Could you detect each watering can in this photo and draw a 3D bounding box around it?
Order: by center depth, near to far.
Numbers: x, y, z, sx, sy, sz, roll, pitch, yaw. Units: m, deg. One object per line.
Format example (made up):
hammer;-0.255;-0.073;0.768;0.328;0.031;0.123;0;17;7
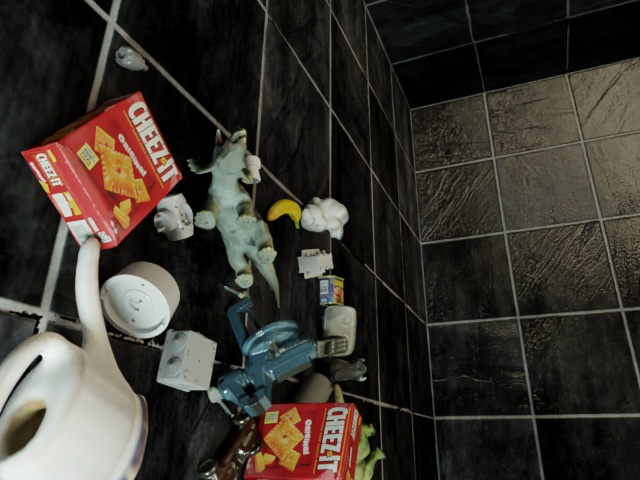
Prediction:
watering can;-0.295;0.184;0.641;0.219;0.103;0.356;62;27;-42

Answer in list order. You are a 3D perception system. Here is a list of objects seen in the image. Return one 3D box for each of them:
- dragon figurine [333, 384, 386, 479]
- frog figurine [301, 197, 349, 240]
dragon figurine;0.070;0.630;1.407;0.406;0.121;0.247;65;33;-14
frog figurine;0.005;-0.076;1.507;0.157;0.122;0.140;34;18;-51
